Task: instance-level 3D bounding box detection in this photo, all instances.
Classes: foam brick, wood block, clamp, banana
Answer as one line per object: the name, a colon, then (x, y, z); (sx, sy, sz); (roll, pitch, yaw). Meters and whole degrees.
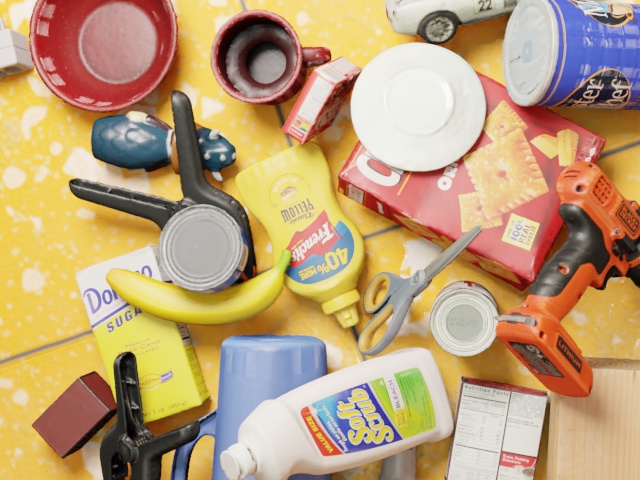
foam brick: (-0.259, 0.187, 1.145); (0.078, 0.053, 0.051); (-45, 85, 7)
wood block: (0.271, 0.223, 1.048); (0.091, 0.090, 0.206); (2, 92, 7)
clamp: (-0.148, -0.030, 1.105); (0.165, 0.036, 0.210); (-29, 107, 19)
clamp: (-0.178, 0.210, 1.082); (0.120, 0.039, 0.172); (36, 125, 34)
banana: (-0.120, 0.054, 1.090); (0.198, 0.037, 0.069); (-6, 86, 7)

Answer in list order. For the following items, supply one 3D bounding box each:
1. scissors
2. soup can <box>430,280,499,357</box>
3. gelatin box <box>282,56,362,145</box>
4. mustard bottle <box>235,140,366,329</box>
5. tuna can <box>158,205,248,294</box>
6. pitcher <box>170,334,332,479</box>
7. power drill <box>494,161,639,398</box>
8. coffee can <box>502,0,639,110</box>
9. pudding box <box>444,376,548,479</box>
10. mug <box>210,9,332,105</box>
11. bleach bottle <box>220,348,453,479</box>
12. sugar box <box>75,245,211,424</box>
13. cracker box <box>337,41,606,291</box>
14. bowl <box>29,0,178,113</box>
scissors: (0.092, 0.032, 1.049); (0.016, 0.096, 0.202); (21, 122, -23)
soup can: (0.143, 0.077, 1.057); (0.068, 0.102, 0.068); (0, 91, 8)
gelatin box: (0.004, -0.141, 1.071); (0.030, 0.089, 0.073); (34, 116, 7)
mustard bottle: (-0.007, 0.001, 1.100); (0.096, 0.058, 0.191); (-25, 88, 3)
tuna can: (-0.115, 0.010, 1.058); (0.086, 0.033, 0.086); (-2, 79, 9)
pitcher: (-0.059, 0.219, 1.081); (0.145, 0.149, 0.243); (-2, 86, 53)
power drill: (0.252, 0.049, 0.988); (0.184, 0.057, 0.187); (43, 66, -25)
coffee can: (0.258, -0.175, 1.010); (0.140, 0.103, 0.103); (1, 92, -15)
pudding box: (0.179, 0.202, 1.087); (0.090, 0.039, 0.113); (10, 91, 9)
mug: (-0.046, -0.183, 1.089); (0.117, 0.081, 0.093); (-7, 90, 8)
bleach bottle: (0.015, 0.181, 1.016); (0.068, 0.250, 0.102); (-15, 91, 50)
sugar box: (-0.189, 0.102, 1.137); (0.093, 0.048, 0.176); (-20, 90, 8)
cracker box: (0.148, -0.073, 1.051); (0.214, 0.072, 0.164); (29, 80, 6)
bowl: (-0.222, -0.213, 1.128); (0.162, 0.055, 0.162); (0, 91, 8)
